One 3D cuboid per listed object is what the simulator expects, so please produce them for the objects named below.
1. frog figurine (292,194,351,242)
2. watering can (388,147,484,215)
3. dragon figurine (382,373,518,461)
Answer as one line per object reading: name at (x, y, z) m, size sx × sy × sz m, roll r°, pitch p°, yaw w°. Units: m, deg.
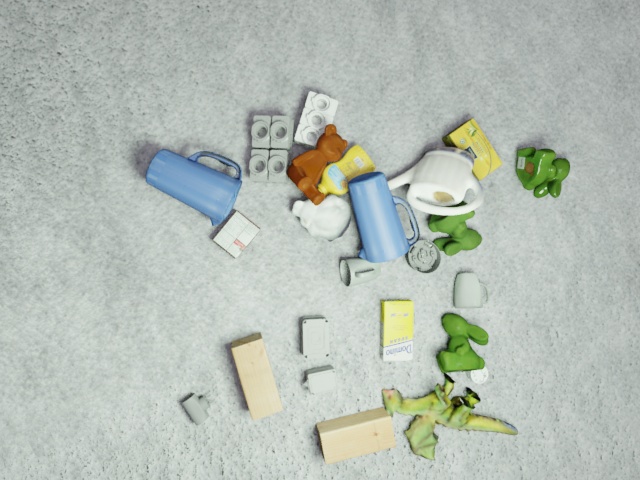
frog figurine at (0.004, -0.074, 1.470) m, size 0.158 × 0.125 × 0.136 m, roll 29°, pitch 105°, yaw -19°
watering can at (0.310, -0.180, 1.509) m, size 0.349 × 0.102 × 0.229 m, roll 14°, pitch 59°, yaw 23°
dragon figurine at (0.366, 0.548, 1.532) m, size 0.409 × 0.123 × 0.241 m, roll 36°, pitch 101°, yaw -5°
